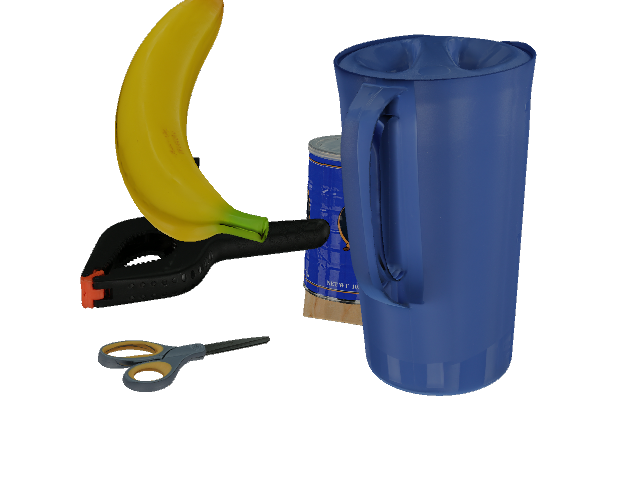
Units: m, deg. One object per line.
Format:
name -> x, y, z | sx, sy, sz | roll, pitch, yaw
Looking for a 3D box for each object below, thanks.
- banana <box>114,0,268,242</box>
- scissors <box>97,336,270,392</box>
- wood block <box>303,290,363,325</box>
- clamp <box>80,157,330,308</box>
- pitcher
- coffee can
banana -> -0.075, -0.065, 0.570 | 0.069, 0.198, 0.037 | -4, -40, -11
scissors -> -0.138, 0.132, 1.160 | 0.201, 0.016, 0.096 | 1, 26, -21
wood block -> 0.035, -0.007, 1.368 | 0.090, 0.206, 0.090 | 8, 25, 4
clamp -> -0.119, -0.005, 0.878 | 0.209, 0.036, 0.165 | -26, 43, -37
pitcher -> 0.075, -0.014, 0.742 | 0.149, 0.243, 0.145 | -8, 23, -11
coffee can -> 0.037, -0.022, 1.010 | 0.103, 0.140, 0.103 | 2, 16, -1
